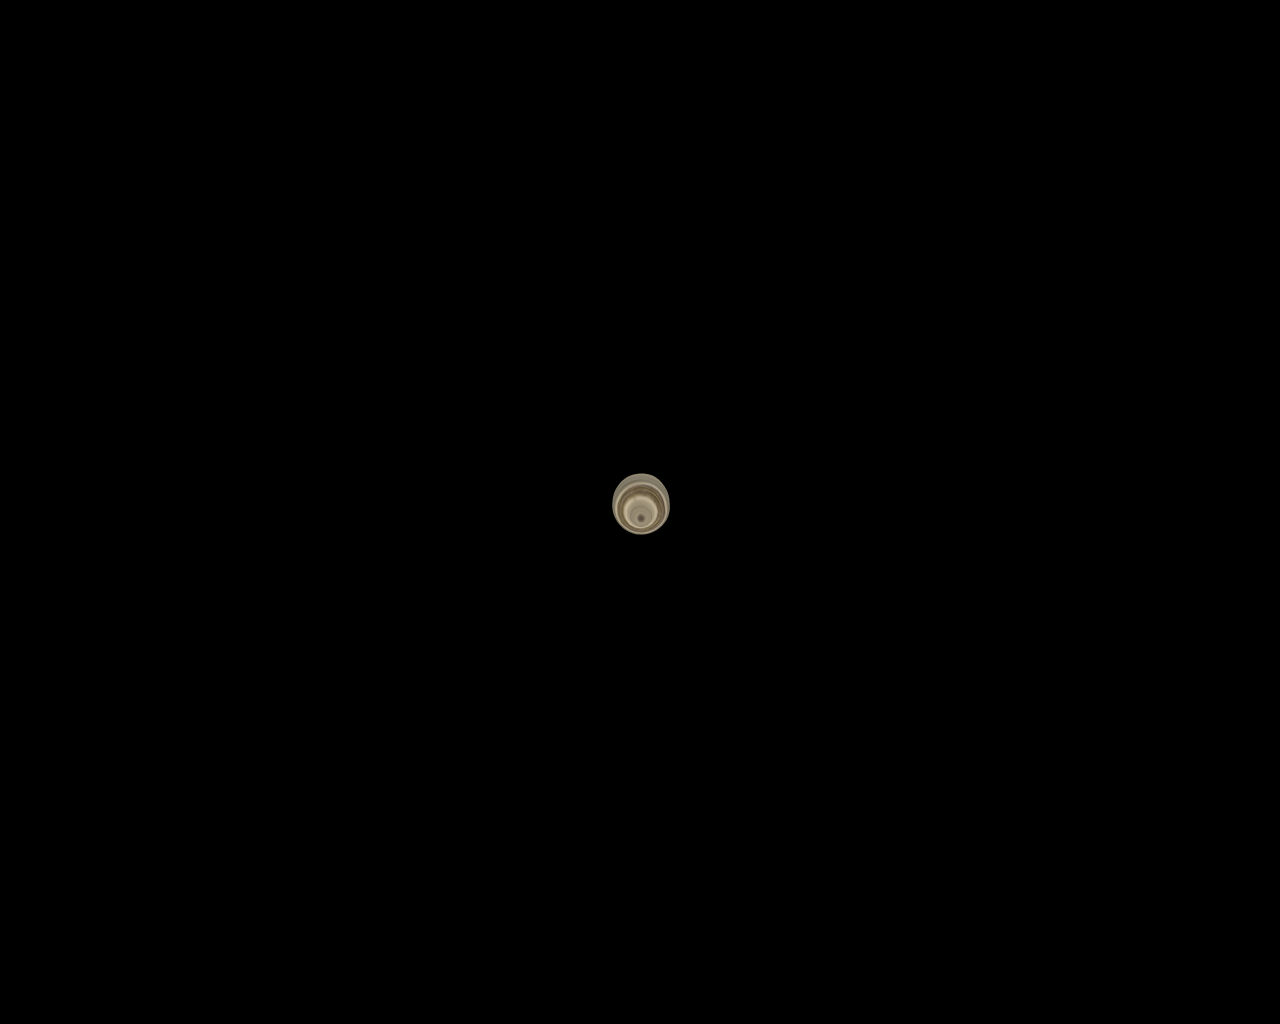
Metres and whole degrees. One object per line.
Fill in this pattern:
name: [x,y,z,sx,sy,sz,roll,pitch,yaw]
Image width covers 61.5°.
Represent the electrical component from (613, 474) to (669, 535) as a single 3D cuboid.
electrical component: [0.001,-0.003,0.650,0.035,0.035,0.061,0,12,0]
